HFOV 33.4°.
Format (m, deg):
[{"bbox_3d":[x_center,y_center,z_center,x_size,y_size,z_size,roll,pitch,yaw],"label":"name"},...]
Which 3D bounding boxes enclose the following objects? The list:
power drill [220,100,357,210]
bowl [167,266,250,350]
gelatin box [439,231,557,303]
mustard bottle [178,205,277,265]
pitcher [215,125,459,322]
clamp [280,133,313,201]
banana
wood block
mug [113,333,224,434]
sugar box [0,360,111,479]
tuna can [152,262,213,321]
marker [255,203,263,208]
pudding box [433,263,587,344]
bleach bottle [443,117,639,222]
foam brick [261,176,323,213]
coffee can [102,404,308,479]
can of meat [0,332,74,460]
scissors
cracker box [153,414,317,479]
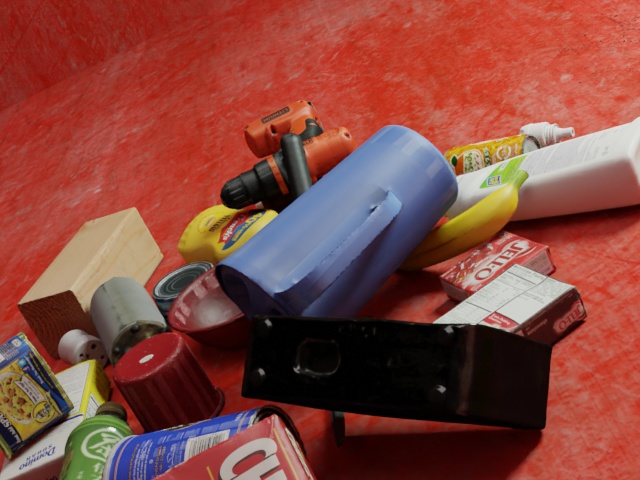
[{"bbox_3d":[-0.051,-0.113,1.401,0.184,0.057,0.188,-23,26,0],"label":"power drill"},{"bbox_3d":[-0.086,0.073,1.190,0.162,0.055,0.162,-23,23,10],"label":"bowl"},{"bbox_3d":[0.171,0.031,1.034,0.089,0.030,0.073,-34,24,-14],"label":"gelatin box"},{"bbox_3d":[-0.097,0.000,1.349,0.096,0.058,0.192,-45,29,-26],"label":"mustard bottle"},{"bbox_3d":[0.027,-0.003,1.048,0.149,0.145,0.242,30,66,39],"label":"pitcher"},{"bbox_3d":[-0.008,0.001,1.207,0.036,0.164,0.210,-12,46,-6],"label":"clamp"},{"bbox_3d":[0.134,-0.005,1.106,0.198,0.037,0.069,-30,12,35],"label":"banana"},{"bbox_3d":[-0.299,0.054,1.414,0.091,0.090,0.206,-17,25,24],"label":"wood block"},{"bbox_3d":[-0.162,0.146,1.087,0.093,0.081,0.117,-38,26,-23],"label":"mug"},{"bbox_3d":[-0.280,0.204,1.143,0.093,0.048,0.176,-24,27,8],"label":"sugar box"},{"bbox_3d":[-0.163,0.063,1.315,0.086,0.033,0.086,-19,24,9],"label":"tuna can"},{"bbox_3d":[-0.035,-0.063,1.462,0.121,0.020,0.020,-13,27,29],"label":"marker"},{"bbox_3d":[0.165,0.073,0.947,0.113,0.039,0.090,-32,23,-15],"label":"pudding box"},{"bbox_3d":[0.229,-0.062,1.125,0.251,0.068,0.102,-11,25,39],"label":"bleach bottle"},{"bbox_3d":[-0.030,-0.054,1.395,0.078,0.053,0.051,-33,24,-14],"label":"foam brick"},{"bbox_3d":[-0.093,0.199,0.878,0.140,0.103,0.102,-17,26,23],"label":"coffee can"},{"bbox_3d":[-0.313,0.158,1.091,0.083,0.102,0.058,-36,27,-20],"label":"can of meat"},{"bbox_3d":[0.030,0.124,1.011,0.096,0.016,0.202,-30,24,-5],"label":"scissors"},{"bbox_3d":[-0.084,0.243,0.731,0.213,0.072,0.164,-29,55,-2],"label":"cracker box"}]
